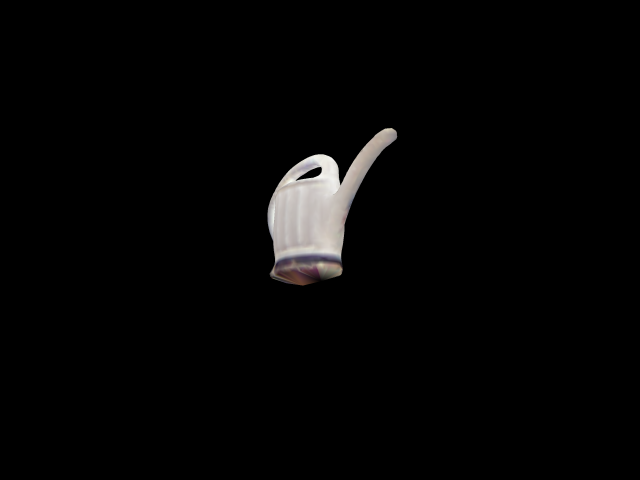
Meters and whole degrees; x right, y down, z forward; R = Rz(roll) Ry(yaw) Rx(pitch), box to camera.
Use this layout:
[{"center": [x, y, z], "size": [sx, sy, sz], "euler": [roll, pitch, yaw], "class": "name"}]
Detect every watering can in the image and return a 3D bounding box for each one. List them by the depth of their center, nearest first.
[{"center": [0.003, -0.043, 0.850], "size": [0.104, 0.227, 0.344], "euler": [10, -16, -33], "class": "watering can"}]
